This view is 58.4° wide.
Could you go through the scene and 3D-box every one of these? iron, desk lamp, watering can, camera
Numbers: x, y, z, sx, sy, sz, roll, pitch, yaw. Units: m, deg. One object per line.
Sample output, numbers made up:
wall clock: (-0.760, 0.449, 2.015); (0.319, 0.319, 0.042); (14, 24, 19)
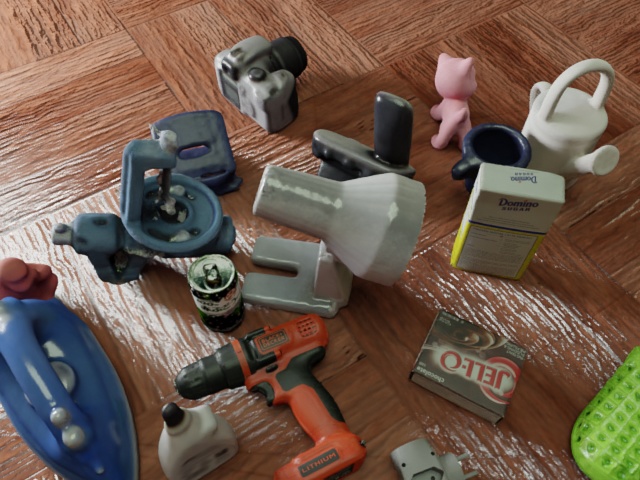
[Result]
iron: (-0.273, 0.156, 0.591); (0.119, 0.141, 0.257); (-35, 63, -21)
desk lamp: (0.006, 0.002, 0.654); (0.203, 0.214, 0.118); (8, 56, 5)
watering can: (0.339, -0.156, 0.776); (0.101, 0.194, 0.172); (-32, 62, -20)
camera: (-0.077, -0.267, 0.902); (0.137, 0.101, 0.143); (-37, 64, -22)

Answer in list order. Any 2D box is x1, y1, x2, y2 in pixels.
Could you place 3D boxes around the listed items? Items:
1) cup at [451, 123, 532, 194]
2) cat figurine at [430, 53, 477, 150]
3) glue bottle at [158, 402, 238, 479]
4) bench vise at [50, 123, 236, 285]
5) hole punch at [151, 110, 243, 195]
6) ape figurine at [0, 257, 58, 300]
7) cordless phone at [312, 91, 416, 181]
cup: (0.225, -0.094, 0.792); (0.118, 0.095, 0.091); (-28, 60, -18)
cat figurine: (0.206, -0.217, 0.861); (0.067, 0.118, 0.128); (1, 56, 1)
glue bottle: (-0.126, 0.189, 0.551); (0.078, 0.173, 0.037); (-26, 60, -17)
bench vise: (-0.210, -0.029, 0.668); (0.208, 0.220, 0.121); (-26, 60, -17)
hole punch: (-0.173, -0.119, 0.807); (0.109, 0.091, 0.101); (-15, 57, -10)
ape figurine: (-0.358, 0.055, 0.688); (0.076, 0.092, 0.078); (30, 61, 19)
cordless phone: (0.061, -0.141, 0.768); (0.147, 0.185, 0.094); (25, 59, 15)
